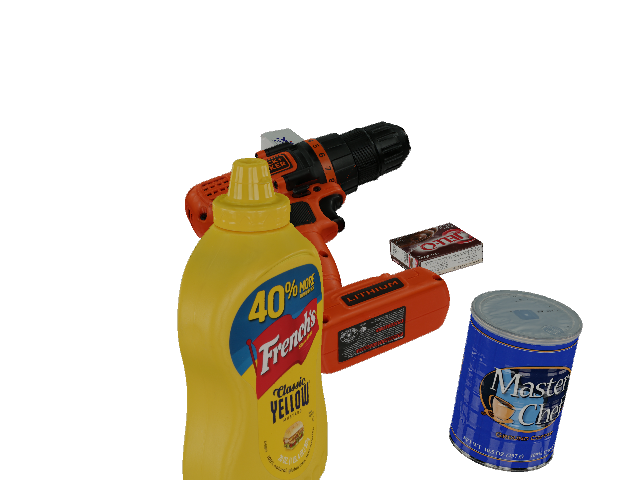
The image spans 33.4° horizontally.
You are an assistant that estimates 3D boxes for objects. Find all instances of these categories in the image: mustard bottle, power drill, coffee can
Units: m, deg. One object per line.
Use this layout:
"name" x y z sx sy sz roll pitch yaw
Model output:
"mustard bottle" -0.036 0.050 0.580 0.058 0.192 0.096 11 20 37
"power drill" 0.015 -0.004 0.773 0.184 0.057 0.188 -22 48 -14
"coffee can" 0.183 0.131 1.010 0.103 0.140 0.103 6 22 -3

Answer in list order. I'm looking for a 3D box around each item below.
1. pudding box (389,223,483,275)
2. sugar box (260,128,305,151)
"pudding box" 0.173 0.016 1.600 0.113 0.039 0.090 -18 26 -20
"sugar box" -0.037 -0.035 1.265 0.048 0.176 0.093 -13 26 -20
